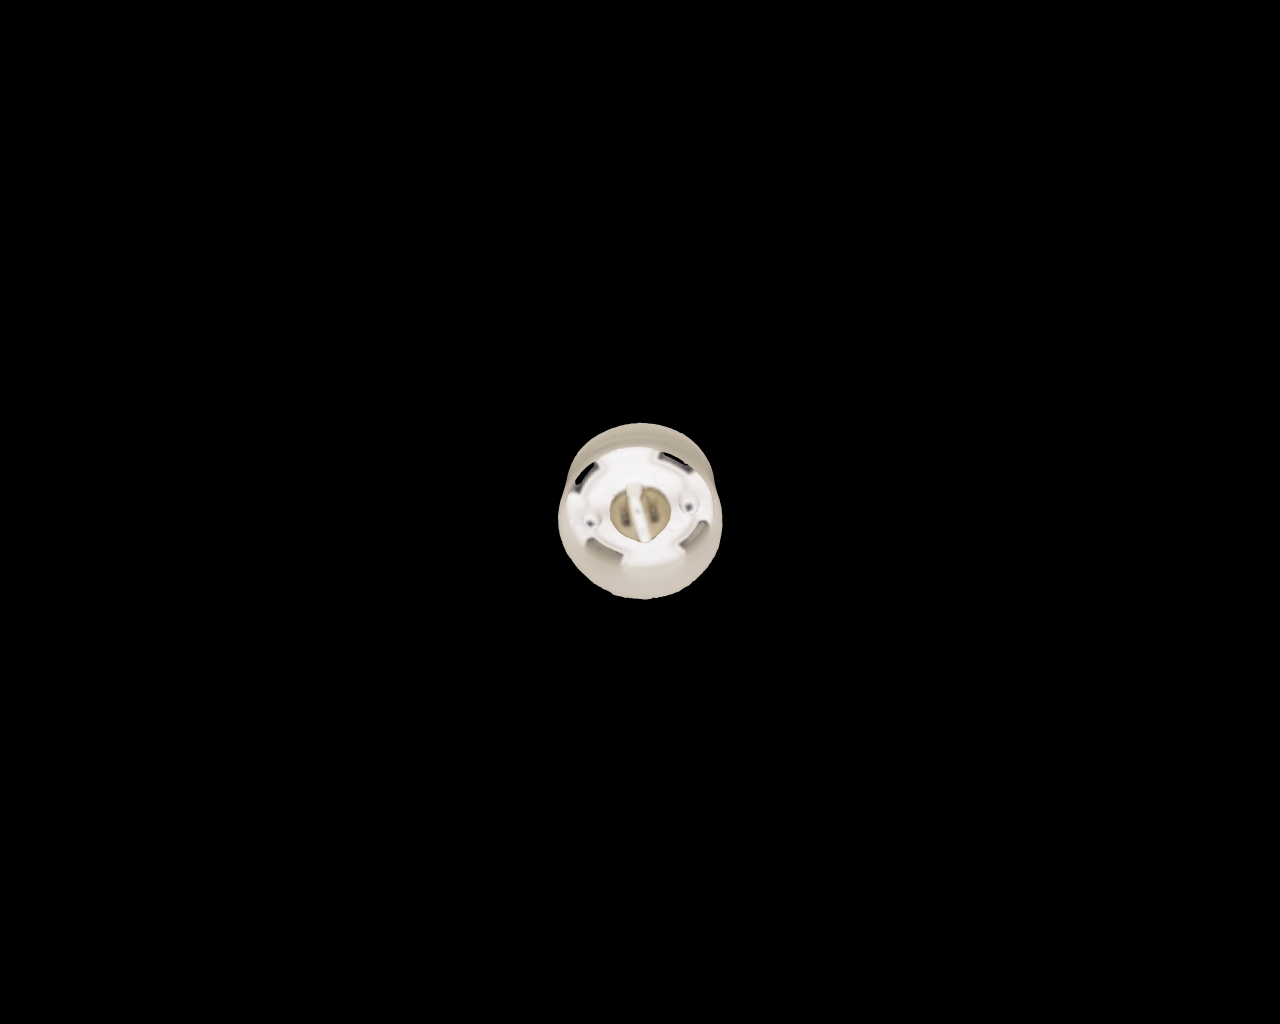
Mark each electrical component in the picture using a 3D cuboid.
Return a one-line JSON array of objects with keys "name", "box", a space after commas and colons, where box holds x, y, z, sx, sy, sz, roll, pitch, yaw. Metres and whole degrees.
[{"name": "electrical component", "box": [0.001, -0.003, 0.650, 0.099, 0.099, 0.064, 0, 37, 0]}]
